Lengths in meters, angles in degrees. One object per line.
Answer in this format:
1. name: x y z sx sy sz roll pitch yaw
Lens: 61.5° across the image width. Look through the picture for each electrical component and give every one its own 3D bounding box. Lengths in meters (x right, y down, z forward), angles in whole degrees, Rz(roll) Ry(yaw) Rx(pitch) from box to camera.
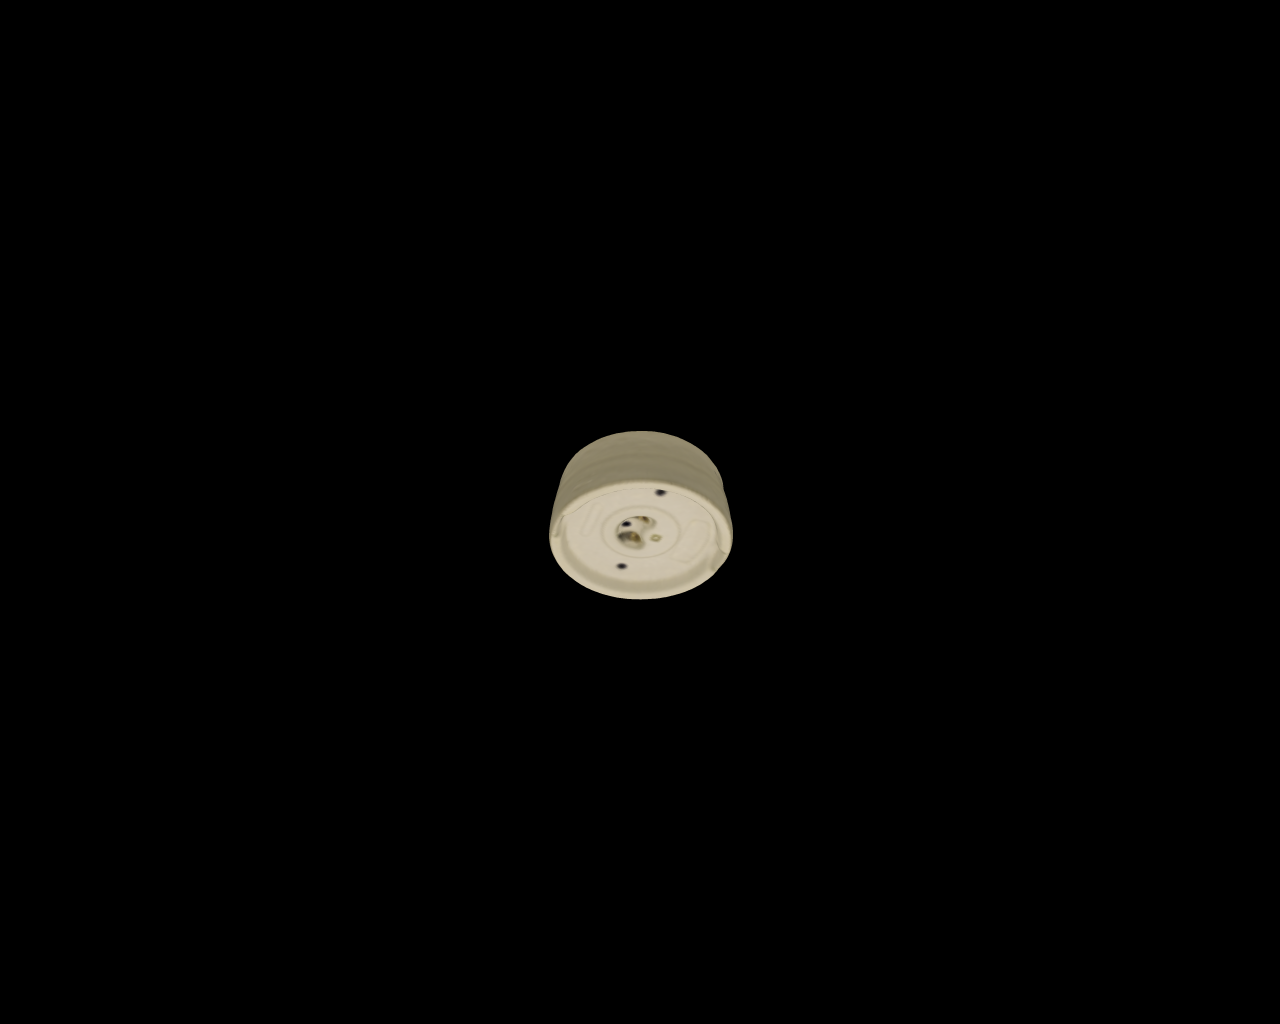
1. electrical component: 0.001 -0.003 0.650 0.108 0.060 0.108 0 -43 0
